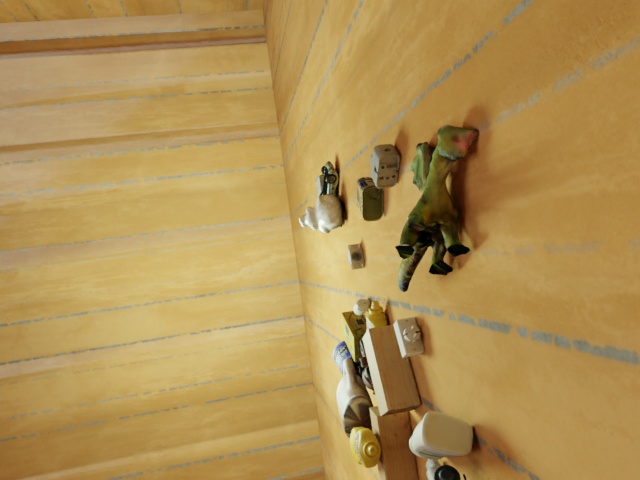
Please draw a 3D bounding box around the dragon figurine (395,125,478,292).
[{"bbox_3d":[0.204,-0.070,0.989,0.402,0.122,0.248,109,169,-64],"label":"dragon figurine"}]

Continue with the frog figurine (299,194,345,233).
[{"bbox_3d":[0.006,-0.092,1.837,0.124,0.160,0.135,-127,31,-68],"label":"frog figurine"}]

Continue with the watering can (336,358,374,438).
[{"bbox_3d":[0.112,0.548,1.609,0.227,0.104,0.343,-115,17,-74],"label":"watering can"}]
